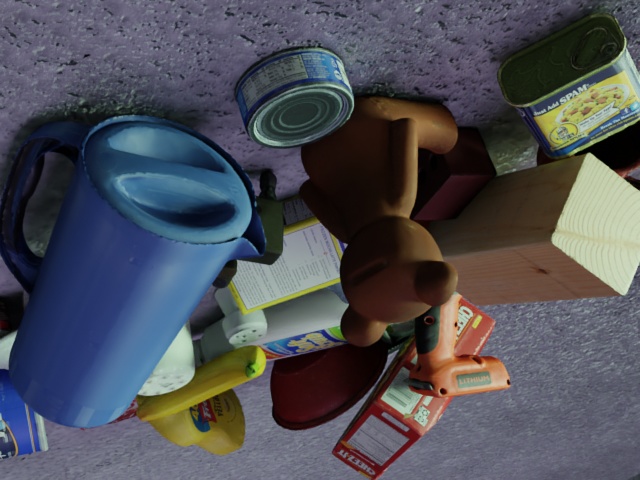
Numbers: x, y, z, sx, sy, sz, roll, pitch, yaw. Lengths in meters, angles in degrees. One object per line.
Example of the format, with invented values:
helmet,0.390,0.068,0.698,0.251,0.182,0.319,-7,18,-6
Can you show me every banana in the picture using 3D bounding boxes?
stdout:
banana,-0.118,0.148,1.131,0.198,0.037,0.069,-29,171,40

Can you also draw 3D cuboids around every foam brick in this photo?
foam brick,0.112,-0.059,0.961,0.051,0.053,0.078,-4,151,-28

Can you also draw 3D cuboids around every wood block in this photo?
wood block,0.188,-0.002,0.961,0.090,0.090,0.206,34,161,-20

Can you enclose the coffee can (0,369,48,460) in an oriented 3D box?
coffee can,-0.355,0.178,1.080,0.140,0.103,0.103,-10,155,-16

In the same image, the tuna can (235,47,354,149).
tuna can,-0.018,-0.104,0.798,0.086,0.034,0.086,-15,156,-7

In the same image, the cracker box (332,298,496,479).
cracker box,0.104,0.172,1.219,0.164,0.072,0.214,-52,174,-27

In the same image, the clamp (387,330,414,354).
clamp,0.052,0.143,1.356,0.210,0.036,0.164,-37,160,34

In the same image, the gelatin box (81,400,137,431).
gelatin box,-0.251,0.195,1.277,0.089,0.030,0.073,-14,155,-9

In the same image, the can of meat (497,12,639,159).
can of meat,0.208,-0.121,0.862,0.102,0.057,0.083,-27,137,18

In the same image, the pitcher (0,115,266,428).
pitcher,-0.164,0.028,0.815,0.144,0.149,0.243,-5,140,-41

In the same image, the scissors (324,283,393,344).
scissors,0.008,0.053,1.093,0.096,0.016,0.201,-10,135,10

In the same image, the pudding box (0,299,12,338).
pudding box,-0.351,0.086,0.969,0.114,0.039,0.089,-33,152,25

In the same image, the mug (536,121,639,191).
mug,0.253,-0.078,0.954,0.117,0.093,0.081,26,159,6

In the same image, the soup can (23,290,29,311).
soup can,-0.207,0.052,0.958,0.102,0.068,0.069,-3,152,-31

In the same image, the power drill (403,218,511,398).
power drill,0.150,0.061,1.093,0.184,0.187,0.057,-4,-179,-25

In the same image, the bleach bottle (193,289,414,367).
bleach bottle,-0.026,0.096,1.185,0.251,0.068,0.102,-17,156,4

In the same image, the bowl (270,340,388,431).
bowl,-0.002,0.146,1.251,0.162,0.162,0.055,-27,113,18

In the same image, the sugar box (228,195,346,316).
sugar box,-0.007,0.001,0.991,0.176,0.048,0.093,-20,136,0

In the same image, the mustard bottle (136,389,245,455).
mustard bottle,-0.159,0.198,1.264,0.058,0.096,0.191,-25,155,17
